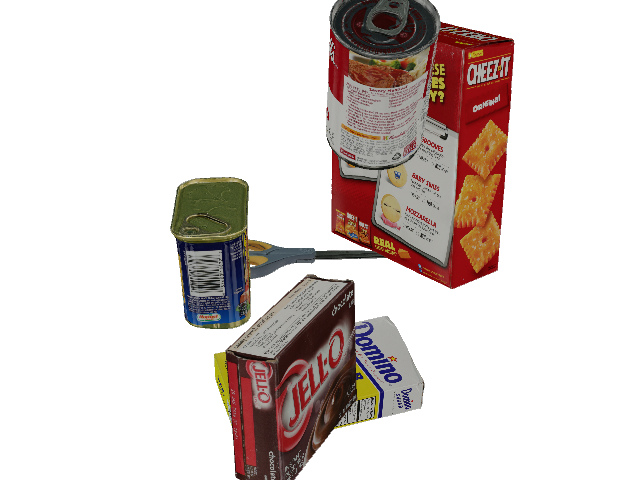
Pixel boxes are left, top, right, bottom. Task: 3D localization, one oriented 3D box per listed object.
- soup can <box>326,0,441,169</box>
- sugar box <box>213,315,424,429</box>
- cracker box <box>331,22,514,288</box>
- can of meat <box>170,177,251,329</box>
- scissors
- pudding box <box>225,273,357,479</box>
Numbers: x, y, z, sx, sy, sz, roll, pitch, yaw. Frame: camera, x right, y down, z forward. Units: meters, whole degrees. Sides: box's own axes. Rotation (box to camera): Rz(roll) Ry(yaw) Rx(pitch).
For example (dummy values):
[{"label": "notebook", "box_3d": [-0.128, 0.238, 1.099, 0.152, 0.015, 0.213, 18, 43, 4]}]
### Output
[{"label": "soup can", "box_3d": [0.038, -0.103, 0.687, 0.068, 0.068, 0.102, 0, -39, -2]}, {"label": "sugar box", "box_3d": [-0.002, 0.130, 0.988, 0.176, 0.048, 0.093, -14, 44, -13]}, {"label": "cracker box", "box_3d": [0.087, -0.086, 0.955, 0.071, 0.214, 0.164, -18, 30, -36]}, {"label": "can of meat", "box_3d": [-0.083, 0.010, 0.837, 0.057, 0.084, 0.102, -3, 28, -2]}, {"label": "scissors", "box_3d": [-0.025, 0.023, 1.149, 0.202, 0.016, 0.096, 5, 22, 5]}, {"label": "pudding box", "box_3d": [-0.015, 0.084, 0.656, 0.039, 0.090, 0.113, 9, 26, 21]}]
